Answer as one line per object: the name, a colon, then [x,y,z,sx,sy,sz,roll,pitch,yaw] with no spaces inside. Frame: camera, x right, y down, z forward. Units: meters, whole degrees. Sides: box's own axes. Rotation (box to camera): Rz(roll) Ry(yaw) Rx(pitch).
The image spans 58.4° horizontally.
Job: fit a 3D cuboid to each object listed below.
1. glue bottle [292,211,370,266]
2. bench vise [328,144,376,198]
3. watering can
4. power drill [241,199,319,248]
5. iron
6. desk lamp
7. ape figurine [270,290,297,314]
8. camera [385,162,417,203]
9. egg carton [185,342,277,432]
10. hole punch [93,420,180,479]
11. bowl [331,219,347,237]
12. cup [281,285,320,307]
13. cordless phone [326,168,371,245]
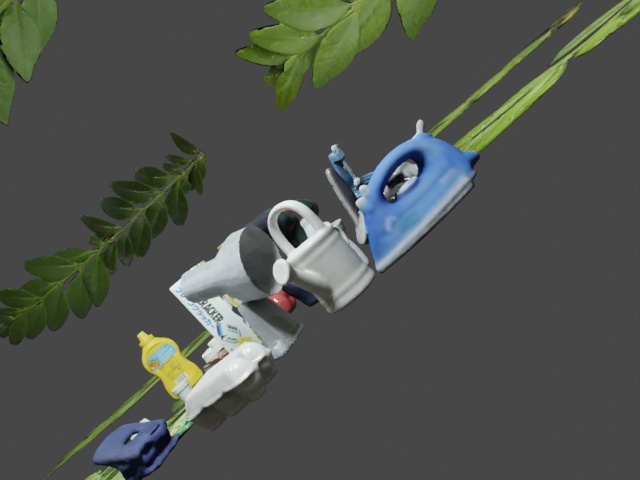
glue bottle: [0.010,0.004,1.049,0.078,0.173,0.037,-43,5,-18]
bench vise: [0.081,-0.138,1.493,0.122,0.220,0.207,-45,6,-35]
watering can: [-0.010,0.021,0.927,0.101,0.194,0.173,-40,5,18]
power drill: [-0.043,0.010,1.206,0.075,0.208,0.230,-38,6,37]
iron: [0.140,-0.080,0.947,0.259,0.141,0.118,-44,5,-21]
desk lamp: [-0.126,0.106,0.977,0.203,0.213,0.118,-39,6,29]
ape figurine: [-0.101,0.133,1.279,0.078,0.092,0.076,-42,5,2]
camera: [0.152,-0.079,1.092,0.143,0.101,0.137,-38,6,36]
egg carton: [-0.136,0.222,0.877,0.150,0.069,0.107,-40,5,23]
hole punch: [-0.313,0.355,0.983,0.101,0.091,0.109,-40,5,21]
bowl: [0.012,0.027,1.432,0.167,0.075,0.167,-41,5,5]
cup: [-0.023,0.076,1.141,0.118,0.095,0.091,-42,5,-1]
cordless phone: [0.071,-0.080,1.239,0.094,0.185,0.147,-42,5,-3]
